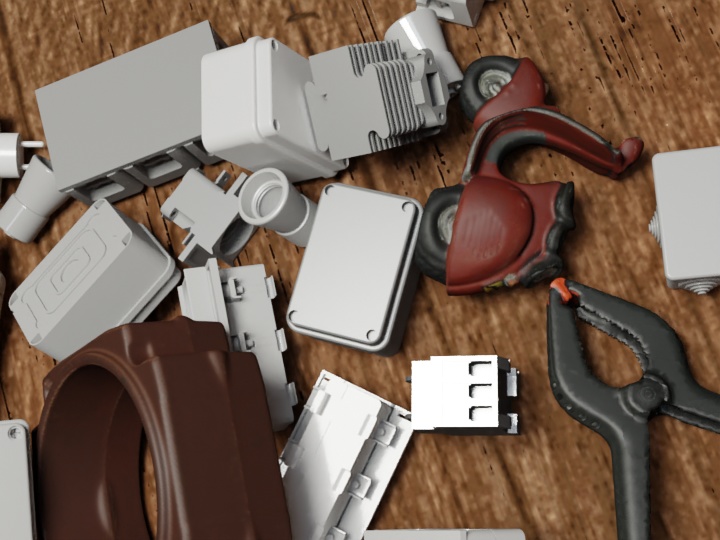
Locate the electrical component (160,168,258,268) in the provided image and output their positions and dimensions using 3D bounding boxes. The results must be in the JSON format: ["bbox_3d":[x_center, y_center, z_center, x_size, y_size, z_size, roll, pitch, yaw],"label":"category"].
[{"bbox_3d":[-0.114,-0.042,0.825,0.064,0.042,0.081,36,87,22],"label":"electrical component"}]

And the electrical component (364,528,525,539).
[{"bbox_3d":[0.058,0.258,0.675,0.105,0.060,0.186,-20,67,55],"label":"electrical component"}]

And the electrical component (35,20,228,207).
[{"bbox_3d":[-0.165,-0.118,0.844,0.150,0.062,0.089,-20,74,9],"label":"electrical component"}]

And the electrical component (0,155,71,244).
[{"bbox_3d":[-0.262,-0.054,0.866,0.044,0.044,0.065,39,94,19],"label":"electrical component"}]

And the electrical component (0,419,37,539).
[{"bbox_3d":[-0.280,0.162,0.733,0.109,0.056,0.108,-3,79,-21],"label":"electrical component"}]

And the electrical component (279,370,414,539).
[{"bbox_3d":[-0.022,0.139,0.749,0.079,0.063,0.121,24,84,17],"label":"electrical component"}]

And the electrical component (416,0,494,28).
[{"bbox_3d":[0.080,-0.237,0.816,0.056,0.050,0.089,18,83,17],"label":"electrical component"}]

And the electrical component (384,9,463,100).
[{"bbox_3d":[0.052,-0.157,0.811,0.044,0.044,0.065,-28,77,6],"label":"electrical component"}]

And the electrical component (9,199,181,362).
[{"bbox_3d":[-0.199,0.014,0.812,0.113,0.057,0.078,-48,43,0],"label":"electrical component"}]

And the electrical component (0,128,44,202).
[{"bbox_3d":[-0.299,-0.093,0.879,0.079,0.044,0.077,0,92,-7],"label":"electrical component"}]

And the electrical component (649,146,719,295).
[{"bbox_3d":[0.247,-0.035,0.729,0.100,0.048,0.099,-6,76,13],"label":"electrical component"}]

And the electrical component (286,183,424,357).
[{"bbox_3d":[0.000,0.000,0.779,0.078,0.057,0.113,13,81,16],"label":"electrical component"}]

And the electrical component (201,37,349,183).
[{"bbox_3d":[-0.059,-0.114,0.785,0.057,0.113,0.078,-9,75,28],"label":"electrical component"}]

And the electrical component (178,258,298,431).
[{"bbox_3d":[-0.089,0.060,0.780,0.063,0.078,0.121,-7,74,-18],"label":"electrical component"}]

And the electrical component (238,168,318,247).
[{"bbox_3d":[-0.054,-0.043,0.797,0.044,0.065,0.044,-13,64,28],"label":"electrical component"}]
